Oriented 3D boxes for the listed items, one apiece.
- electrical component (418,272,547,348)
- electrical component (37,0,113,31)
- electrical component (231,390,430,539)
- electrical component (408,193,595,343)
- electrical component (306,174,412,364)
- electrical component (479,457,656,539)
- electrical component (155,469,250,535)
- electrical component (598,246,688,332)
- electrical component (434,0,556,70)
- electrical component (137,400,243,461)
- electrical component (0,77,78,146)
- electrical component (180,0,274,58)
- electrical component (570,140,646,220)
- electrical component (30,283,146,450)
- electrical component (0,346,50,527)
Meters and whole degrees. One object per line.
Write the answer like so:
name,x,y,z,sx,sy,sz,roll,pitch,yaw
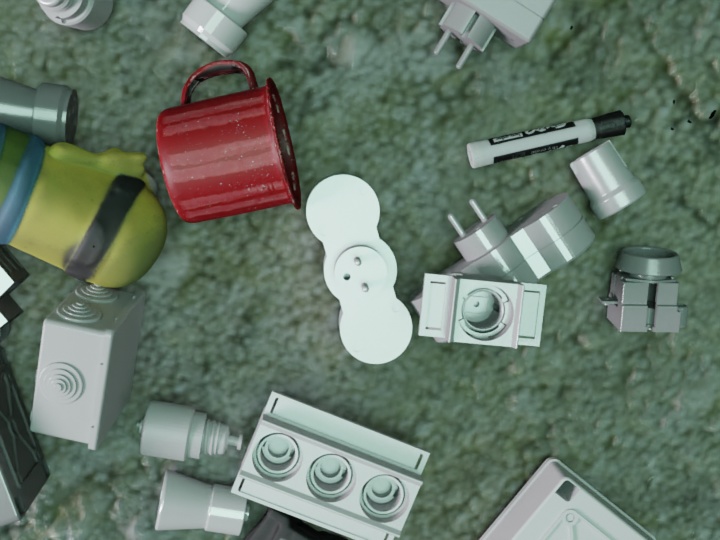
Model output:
electrical component,0.080,0.024,0.720,0.081,0.064,0.042,6,97,-3
electrical component,-0.199,-0.187,0.732,0.040,0.078,0.040,1,96,11
electrical component,-0.022,0.143,0.783,0.121,0.063,0.078,22,95,-5
electrical component,0.093,-0.016,0.776,0.138,0.052,0.073,-34,97,2
electrical component,0.000,0.000,0.762,0.052,0.073,0.138,-16,97,-1
electrical component,0.154,0.217,0.804,0.109,0.056,0.108,39,93,-7
electrical component,-0.115,0.174,0.793,0.065,0.044,0.044,11,96,-9
electrical component,0.210,0.014,0.791,0.066,0.048,0.055,1,104,-3
electrical component,0.081,-0.180,0.760,0.083,0.047,0.075,31,94,-6
electrical component,-0.125,0.120,0.786,0.078,0.040,0.040,10,96,-5
electrical component,-0.229,-0.110,0.752,0.055,0.045,0.045,7,96,-4
electrical component,-0.093,-0.182,0.751,0.045,0.045,0.055,37,94,-6
electrical component,0.179,-0.066,0.783,0.040,0.040,0.046,-32,92,1
electrical component,-0.189,0.063,0.746,0.048,0.099,0.099,12,107,0
electrical component,-0.266,0.117,0.744,0.056,0.109,0.108,-19,97,-4
